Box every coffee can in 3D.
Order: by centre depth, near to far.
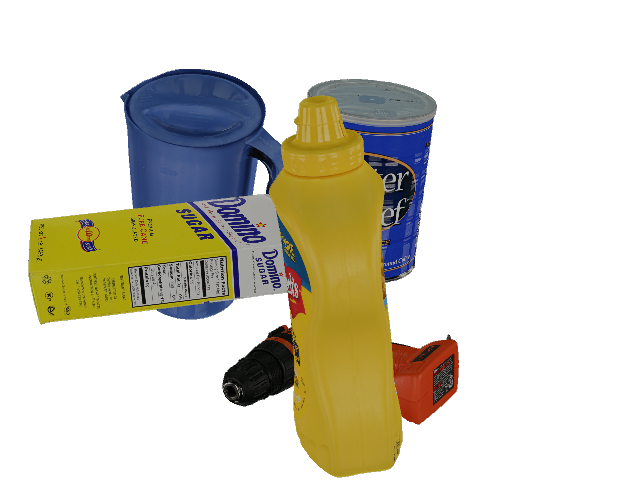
[{"bbox_3d":[0.035,-0.050,0.868,0.103,0.140,0.103,4,24,-2],"label":"coffee can"}]

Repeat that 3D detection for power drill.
[{"bbox_3d":[0.023,0.122,1.012,0.188,0.057,0.184,9,20,30],"label":"power drill"}]

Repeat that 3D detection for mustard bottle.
[{"bbox_3d":[0.007,0.019,0.555,0.058,0.192,0.096,-7,23,-5],"label":"mustard bottle"}]

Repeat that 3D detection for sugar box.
[{"bbox_3d":[-0.110,0.009,0.743,0.176,0.048,0.093,-9,27,-10],"label":"sugar box"}]

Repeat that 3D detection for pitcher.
[{"bbox_3d":[-0.119,-0.035,1.069,0.144,0.243,0.149,-7,42,-16],"label":"pitcher"}]
